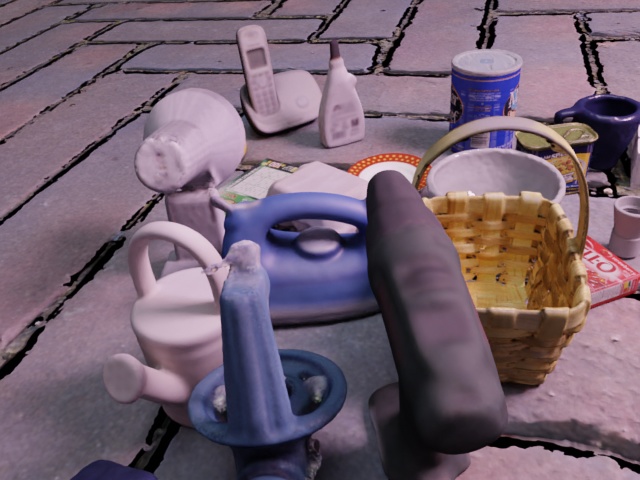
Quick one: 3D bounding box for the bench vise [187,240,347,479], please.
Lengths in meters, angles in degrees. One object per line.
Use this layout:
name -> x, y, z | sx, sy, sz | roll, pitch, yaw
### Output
bench vise -> -0.029, 0.123, 0.400 | 0.121, 0.220, 0.207 | -16, 37, -13

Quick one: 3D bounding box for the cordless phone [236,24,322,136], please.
cordless phone -> -0.073, -0.289, 1.008 | 0.148, 0.185, 0.093 | -24, 39, -23

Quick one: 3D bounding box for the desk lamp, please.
desk lamp -> -0.146, -0.048, 0.660 | 0.118, 0.214, 0.203 | -4, 36, 3

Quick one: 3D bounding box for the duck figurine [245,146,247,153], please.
duck figurine -> -0.167, -0.183, 0.960 | 0.077, 0.086, 0.104 | -9, 36, -3

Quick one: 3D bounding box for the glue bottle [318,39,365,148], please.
glue bottle -> 0.031, -0.239, 0.934 | 0.078, 0.173, 0.037 | -16, 37, -14

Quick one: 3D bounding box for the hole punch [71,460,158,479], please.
hole punch -> -0.171, 0.213, 0.406 | 0.100, 0.091, 0.109 | 15, 41, 27

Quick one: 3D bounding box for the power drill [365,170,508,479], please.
power drill -> 0.075, 0.083, 0.449 | 0.075, 0.209, 0.229 | -9, 36, -4

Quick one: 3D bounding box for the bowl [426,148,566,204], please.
bowl -> 0.217, -0.047, 0.724 | 0.167, 0.075, 0.167 | -4, 36, 3

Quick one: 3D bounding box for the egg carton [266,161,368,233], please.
egg carton -> 0.004, -0.047, 0.760 | 0.149, 0.069, 0.107 | 26, 46, 36

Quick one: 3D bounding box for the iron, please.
iron -> 0.006, 0.002, 0.629 | 0.258, 0.142, 0.118 | -5, 36, 1

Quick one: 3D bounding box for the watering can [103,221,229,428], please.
watering can -> -0.115, 0.073, 0.504 | 0.101, 0.194, 0.173 | -4, 36, 4

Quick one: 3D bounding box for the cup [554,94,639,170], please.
cup -> 0.393, -0.149, 0.822 | 0.117, 0.095, 0.091 | -3, 36, 5
